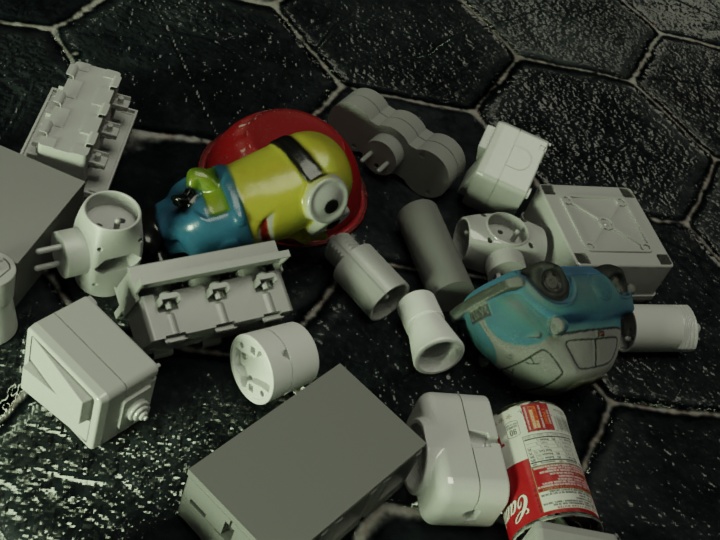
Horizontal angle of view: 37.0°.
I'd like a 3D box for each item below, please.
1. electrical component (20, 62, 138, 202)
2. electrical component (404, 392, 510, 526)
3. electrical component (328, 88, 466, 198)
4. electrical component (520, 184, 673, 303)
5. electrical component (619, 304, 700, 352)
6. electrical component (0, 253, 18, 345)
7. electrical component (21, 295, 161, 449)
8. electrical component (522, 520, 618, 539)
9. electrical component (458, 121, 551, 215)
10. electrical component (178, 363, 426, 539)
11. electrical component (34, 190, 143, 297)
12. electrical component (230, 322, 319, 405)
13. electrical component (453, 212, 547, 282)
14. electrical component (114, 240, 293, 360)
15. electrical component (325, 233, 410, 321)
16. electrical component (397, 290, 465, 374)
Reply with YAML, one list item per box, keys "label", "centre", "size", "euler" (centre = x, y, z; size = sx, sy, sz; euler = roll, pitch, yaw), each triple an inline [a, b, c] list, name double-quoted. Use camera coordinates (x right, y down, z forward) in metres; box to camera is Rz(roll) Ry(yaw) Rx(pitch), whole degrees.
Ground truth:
- label: "electrical component"
  centre: [-0.242, -0.120, 0.924]
  size: [0.079, 0.063, 0.121]
  euler: [14, 44, -8]
- label: "electrical component"
  centre: [0.068, 0.140, 0.803]
  size: [0.059, 0.053, 0.095]
  euler: [6, 46, -17]
- label: "electrical component"
  centre: [0.027, -0.116, 1.035]
  size: [0.138, 0.052, 0.073]
  euler: [33, 45, 11]
- label: "electrical component"
  centre: [0.223, -0.025, 1.023]
  size: [0.109, 0.056, 0.108]
  euler: [1, 48, -21]
- label: "electrical component"
  centre: [0.273, 0.053, 0.977]
  size: [0.081, 0.043, 0.043]
  euler: [1, 48, -20]
- label: "electrical component"
  centre: [-0.269, 0.019, 0.778]
  size: [0.044, 0.065, 0.044]
  euler: [12, 43, -11]
- label: "electrical component"
  centre: [-0.189, 0.078, 0.756]
  size: [0.096, 0.061, 0.061]
  euler: [41, 46, 18]
- label: "electrical component"
  centre: [0.137, 0.211, 0.732]
  size: [0.062, 0.096, 0.061]
  euler: [12, 44, -10]
- label: "electrical component"
  centre: [0.134, -0.091, 1.030]
  size: [0.061, 0.096, 0.061]
  euler: [25, 73, 3]
- label: "electrical component"
  centre: [-0.040, 0.146, 0.749]
  size: [0.089, 0.061, 0.150]
  euler: [41, 47, 19]
- label: "electrical component"
  centre: [-0.211, -0.016, 0.826]
  size: [0.079, 0.077, 0.043]
  euler: [-15, 55, -32]
- label: "electrical component"
  centre: [-0.064, 0.069, 0.820]
  size: [0.047, 0.055, 0.055]
  euler: [-17, 56, -38]
- label: "electrical component"
  centre: [0.131, -0.010, 0.980]
  size: [0.077, 0.044, 0.079]
  euler: [7, 46, -16]
- label: "electrical component"
  centre: [-0.118, 0.023, 0.830]
  size: [0.121, 0.079, 0.063]
  euler: [-12, 75, -30]
- label: "electrical component"
  centre: [0.000, 0.000, 0.919]
  size: [0.043, 0.043, 0.081]
  euler: [-24, 60, -37]
- label: "electrical component"
  centre: [0.056, 0.049, 0.897]
  size: [0.044, 0.044, 0.065]
  euler: [0, 43, -22]
